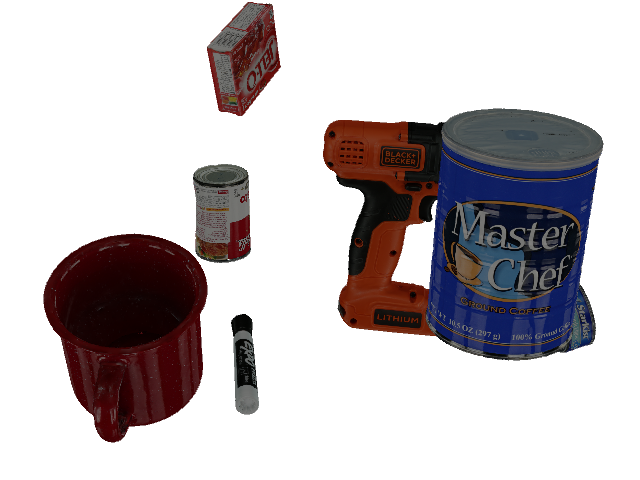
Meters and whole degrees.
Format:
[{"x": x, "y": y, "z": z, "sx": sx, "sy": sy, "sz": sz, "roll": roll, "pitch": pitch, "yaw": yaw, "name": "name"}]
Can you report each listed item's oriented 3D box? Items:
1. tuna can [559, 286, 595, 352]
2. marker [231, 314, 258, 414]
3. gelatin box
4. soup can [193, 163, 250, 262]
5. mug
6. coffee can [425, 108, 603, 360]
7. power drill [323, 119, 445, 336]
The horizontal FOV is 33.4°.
[{"x": 0.266, "y": 0.079, "z": 1.170, "sx": 0.033, "sy": 0.086, "sz": 0.086, "roll": -17, "pitch": 3, "yaw": -9, "name": "tuna can"}, {"x": -0.064, "y": 0.100, "z": 0.894, "sx": 0.020, "sy": 0.020, "sz": 0.121, "roll": 0, "pitch": 31, "yaw": -7, "name": "marker"}, {"x": -0.071, "y": -0.175, "z": 1.021, "sx": 0.030, "sy": 0.073, "sz": 0.089, "roll": 14, "pitch": 46, "yaw": 21, "name": "gelatin box"}, {"x": -0.119, "y": -0.034, "z": 1.286, "sx": 0.068, "sy": 0.102, "sz": 0.068, "roll": 0, "pitch": 26, "yaw": 0, "name": "soup can"}, {"x": -0.113, "y": 0.065, "z": 0.629, "sx": 0.093, "sy": 0.117, "sz": 0.081, "roll": 3, "pitch": -45, "yaw": 0, "name": "mug"}, {"x": 0.127, "y": -0.006, "z": 0.714, "sx": 0.103, "sy": 0.140, "sz": 0.103, "roll": 2, "pitch": 25, "yaw": -1, "name": "coffee can"}, {"x": 0.090, "y": -0.012, "z": 0.934, "sx": 0.184, "sy": 0.188, "sz": 0.057, "roll": 5, "pitch": 18, "yaw": 4, "name": "power drill"}]
